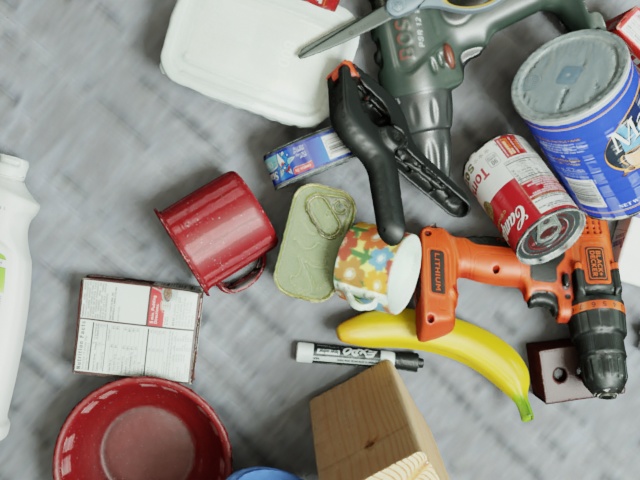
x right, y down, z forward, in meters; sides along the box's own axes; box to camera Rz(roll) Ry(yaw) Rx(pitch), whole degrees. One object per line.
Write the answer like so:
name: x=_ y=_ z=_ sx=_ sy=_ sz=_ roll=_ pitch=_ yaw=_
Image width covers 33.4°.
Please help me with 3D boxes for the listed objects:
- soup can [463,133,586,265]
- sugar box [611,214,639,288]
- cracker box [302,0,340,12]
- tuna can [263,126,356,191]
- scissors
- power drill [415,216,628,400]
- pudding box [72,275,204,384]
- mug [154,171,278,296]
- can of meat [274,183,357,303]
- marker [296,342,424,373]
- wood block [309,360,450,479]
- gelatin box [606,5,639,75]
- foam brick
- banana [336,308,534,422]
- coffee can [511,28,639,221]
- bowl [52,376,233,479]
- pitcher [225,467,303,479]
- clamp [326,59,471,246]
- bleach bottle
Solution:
soup can: x=0.179 y=-0.038 z=0.944 sx=0.068 sy=0.068 sz=0.102 roll=-28 pitch=55 yaw=-2
sugar box: x=0.338 y=-0.036 z=1.006 sx=0.093 sy=0.048 sz=0.176 roll=17 pitch=95 yaw=-4
cracker box: x=-0.057 y=-0.317 z=0.933 sx=0.213 sy=0.072 sz=0.164 roll=20 pitch=67 yaw=-3
tuna can: x=-0.007 y=-0.076 z=0.964 sx=0.086 sy=0.086 sz=0.034 roll=-22 pitch=92 yaw=-2
scissors: x=0.071 y=-0.225 z=0.935 sx=0.202 sy=0.016 sz=0.096 roll=-11 pitch=87 yaw=2
power drill: x=0.181 y=0.055 z=0.965 sx=0.187 sy=0.057 sz=0.184 roll=1 pitch=61 yaw=-3
pudding box: x=-0.167 y=0.083 z=0.985 sx=0.113 sy=0.039 sz=0.090 roll=7 pitch=92 yaw=-2
mug: x=-0.087 y=-0.001 z=0.968 sx=0.081 sy=0.093 sz=0.117 roll=-32 pitch=125 yaw=-7
can of meat: x=-0.006 y=0.001 z=0.968 sx=0.057 sy=0.084 sz=0.102 roll=14 pitch=91 yaw=-3
marker: x=0.038 y=0.111 z=1.007 sx=0.121 sy=0.020 sz=0.020 roll=5 pitch=92 yaw=-3
wood block: x=0.053 y=0.191 z=0.909 sx=0.091 sy=0.206 sz=0.090 roll=-29 pitch=103 yaw=4
gelatin box: x=0.300 y=-0.171 z=0.984 sx=0.089 sy=0.073 sz=0.030 roll=42 pitch=90 yaw=-4
foam brick: x=0.240 y=0.120 z=1.002 sx=0.078 sy=0.051 sz=0.053 roll=-9 pitch=93 yaw=-3
banana: x=0.115 y=0.100 z=0.991 sx=0.198 sy=0.069 sz=0.037 roll=22 pitch=133 yaw=2
coffee can: x=0.241 y=-0.098 z=0.929 sx=0.103 sy=0.103 sz=0.140 roll=-43 pitch=130 yaw=-1
bowl: x=-0.160 y=0.201 z=0.981 sx=0.162 sy=0.055 sz=0.162 roll=0 pitch=92 yaw=-3
pitcher: x=-0.086 y=0.305 z=0.907 sx=0.149 sy=0.145 sz=0.243 roll=11 pitch=121 yaw=-25
clamp: x=0.065 y=-0.077 z=0.924 sx=0.039 sy=0.120 sz=0.171 roll=-32 pitch=74 yaw=36
bleach bottle: x=-0.302 y=0.048 z=0.965 sx=0.102 sy=0.068 sz=0.251 roll=15 pitch=89 yaw=-6
